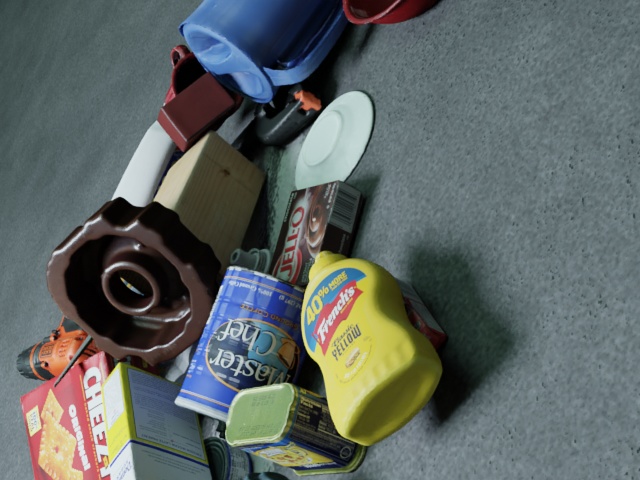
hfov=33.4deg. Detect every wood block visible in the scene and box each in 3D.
[{"bbox_3d":[-0.138,-0.020,1.193,0.090,0.090,0.206,-40,20,32],"label":"wood block"}]

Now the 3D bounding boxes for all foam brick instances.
[{"bbox_3d":[-0.146,-0.150,1.256,0.078,0.051,0.053,-41,1,-17],"label":"foam brick"}]

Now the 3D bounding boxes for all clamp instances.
[{"bbox_3d":[-0.064,-0.145,1.286,0.210,0.036,0.164,10,77,63],"label":"clamp"}]

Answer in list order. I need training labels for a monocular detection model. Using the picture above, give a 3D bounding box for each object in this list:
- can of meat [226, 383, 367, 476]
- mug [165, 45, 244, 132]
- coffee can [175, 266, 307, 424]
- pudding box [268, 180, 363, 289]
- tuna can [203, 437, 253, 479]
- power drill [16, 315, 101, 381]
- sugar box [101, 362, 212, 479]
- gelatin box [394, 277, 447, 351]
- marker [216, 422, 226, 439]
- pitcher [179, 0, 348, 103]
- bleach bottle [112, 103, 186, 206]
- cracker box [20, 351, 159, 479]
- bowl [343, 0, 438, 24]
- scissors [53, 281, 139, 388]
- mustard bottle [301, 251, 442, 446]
[{"bbox_3d":[-0.022,0.164,0.926,0.102,0.083,0.057,-19,51,50],"label":"can of meat"},{"bbox_3d":[-0.154,-0.189,1.338,0.093,0.117,0.082,-31,-3,-24],"label":"mug"},{"bbox_3d":[-0.066,0.108,1.020,0.103,0.102,0.140,1,67,58],"label":"coffee can"},{"bbox_3d":[-0.007,0.001,1.077,0.090,0.039,0.113,-9,60,55],"label":"pudding box"},{"bbox_3d":[-0.103,0.239,1.044,0.086,0.033,0.086,-37,38,37],"label":"tuna can"},{"bbox_3d":[-0.308,0.085,1.331,0.185,0.057,0.187,-13,57,49],"label":"power drill"},{"bbox_3d":[-0.157,0.202,1.027,0.048,0.093,0.176,-50,32,22],"label":"sugar box"},{"bbox_3d":[0.062,0.083,0.913,0.073,0.030,0.089,-55,30,15],"label":"gelatin box"},{"bbox_3d":[-0.083,0.146,1.102,0.020,0.020,0.121,-13,56,54],"label":"marker"},{"bbox_3d":[-0.034,-0.285,1.236,0.242,0.149,0.145,-54,8,-14],"label":"pitcher"},{"bbox_3d":[-0.215,-0.099,1.426,0.068,0.102,0.250,12,73,22],"label":"bleach bottle"},{"bbox_3d":[-0.249,0.224,1.185,0.214,0.071,0.164,-29,70,47],"label":"cracker box"},{"bbox_3d":[0.095,-0.289,1.131,0.162,0.055,0.162,-38,38,37],"label":"bowl"},{"bbox_3d":[-0.229,0.083,1.186,0.096,0.016,0.201,-34,19,24],"label":"scissors"},{"bbox_3d":[0.030,0.071,0.883,0.096,0.058,0.192,-51,34,20],"label":"mustard bottle"}]
